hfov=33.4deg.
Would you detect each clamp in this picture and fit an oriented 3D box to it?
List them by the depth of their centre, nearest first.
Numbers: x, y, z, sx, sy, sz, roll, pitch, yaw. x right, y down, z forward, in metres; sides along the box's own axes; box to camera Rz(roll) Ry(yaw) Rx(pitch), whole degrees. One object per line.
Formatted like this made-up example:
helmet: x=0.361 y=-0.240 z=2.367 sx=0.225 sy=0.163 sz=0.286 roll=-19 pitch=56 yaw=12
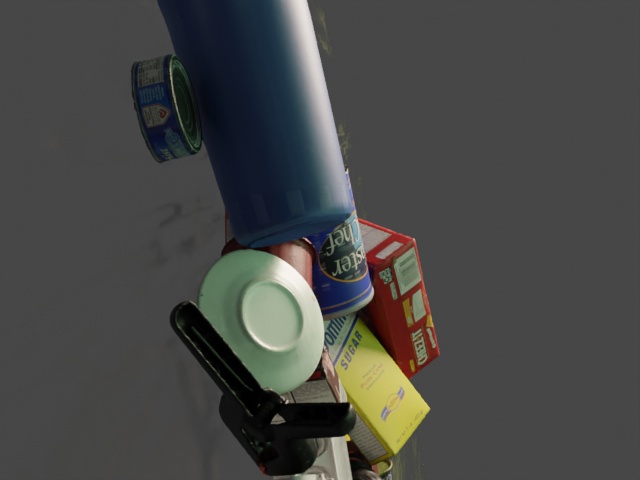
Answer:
clamp: x=-0.051 y=0.133 z=0.860 sx=0.036 sy=0.165 sz=0.210 roll=-49 pitch=166 yaw=-26

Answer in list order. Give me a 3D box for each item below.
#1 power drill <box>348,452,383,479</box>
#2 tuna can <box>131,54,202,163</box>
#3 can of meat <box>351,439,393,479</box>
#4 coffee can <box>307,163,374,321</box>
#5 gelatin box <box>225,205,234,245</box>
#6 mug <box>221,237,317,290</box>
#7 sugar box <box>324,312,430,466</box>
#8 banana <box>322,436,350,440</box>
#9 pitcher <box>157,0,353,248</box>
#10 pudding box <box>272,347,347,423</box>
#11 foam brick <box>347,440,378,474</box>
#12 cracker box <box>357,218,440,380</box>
power drill: x=0.040 y=0.324 z=1.152 sx=0.185 sy=0.057 sz=0.187 roll=-176 pitch=-104 yaw=-71
tuna can: x=-0.125 y=-0.109 z=0.879 sx=0.086 sy=0.034 sz=0.086 roll=-12 pitch=90 yaw=-83
can of meat: x=0.059 y=0.325 z=1.418 sx=0.102 sy=0.057 sz=0.084 roll=26 pitch=-48 yaw=59
coffee can: x=-0.007 y=0.001 z=1.104 sx=0.102 sy=0.103 sz=0.140 roll=-81 pitch=160 yaw=-71
gelatin box: x=-0.076 y=-0.005 z=1.118 sx=0.073 sy=0.030 sz=0.089 roll=72 pitch=10 yaw=-45
mug: x=-0.047 y=0.055 z=1.019 sx=0.117 sy=0.093 sz=0.081 roll=75 pitch=11 yaw=-56
sugar box: x=0.036 y=0.145 z=1.157 sx=0.176 sy=0.048 sz=0.093 roll=54 pitch=41 yaw=-5
banana: x=0.031 y=0.292 z=1.352 sx=0.037 sy=0.070 sz=0.198 roll=23 pitch=37 yaw=-35
pitcher: x=-0.057 y=-0.119 z=0.958 sx=0.149 sy=0.145 sz=0.243 roll=21 pitch=54 yaw=-81
pudding box: x=-0.026 y=0.147 z=1.009 sx=0.113 sy=0.090 sz=0.039 roll=70 pitch=12 yaw=-53
foam brick: x=0.029 y=0.277 z=1.284 sx=0.051 sy=0.078 sz=0.053 roll=66 pitch=13 yaw=-54
cracker box: x=0.031 y=0.055 z=1.257 sx=0.214 sy=0.072 sz=0.164 roll=22 pitch=-44 yaw=46
